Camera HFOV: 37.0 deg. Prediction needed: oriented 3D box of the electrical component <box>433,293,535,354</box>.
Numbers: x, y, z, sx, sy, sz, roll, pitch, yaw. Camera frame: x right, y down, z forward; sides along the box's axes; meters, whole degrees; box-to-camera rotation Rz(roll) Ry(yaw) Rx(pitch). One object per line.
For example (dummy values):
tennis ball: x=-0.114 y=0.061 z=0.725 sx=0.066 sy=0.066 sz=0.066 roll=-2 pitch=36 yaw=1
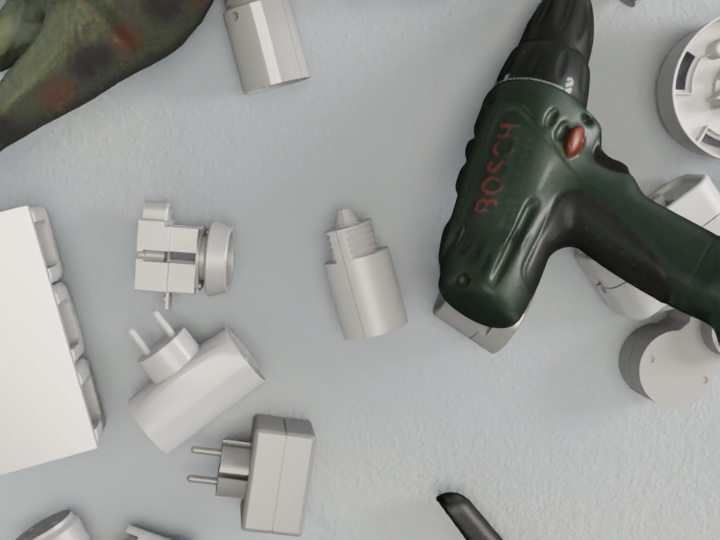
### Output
electrical component: x=0.080 y=0.019 z=0.698 sx=0.047 sy=0.055 sz=0.055 roll=30 pitch=90 yaw=-5

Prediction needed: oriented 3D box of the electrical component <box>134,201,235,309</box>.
electrical component: x=-0.109 y=-0.008 z=0.676 sx=0.055 sy=0.048 sz=0.066 roll=4 pitch=94 yaw=0

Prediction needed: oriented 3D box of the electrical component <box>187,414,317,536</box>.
electrical component: x=-0.072 y=0.129 z=0.690 sx=0.077 sy=0.047 sz=0.065 roll=8 pitch=94 yaw=-8

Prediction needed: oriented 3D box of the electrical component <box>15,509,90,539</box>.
electrical component: x=-0.188 y=0.187 z=0.682 sx=0.045 sy=0.045 sz=0.055 roll=-27 pitch=97 yaw=-4

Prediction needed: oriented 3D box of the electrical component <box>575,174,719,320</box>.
electrical component: x=0.200 y=-0.012 z=0.710 sx=0.095 sy=0.054 sz=0.059 roll=-36 pitch=98 yaw=-3

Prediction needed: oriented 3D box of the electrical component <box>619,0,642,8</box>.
electrical component: x=0.185 y=-0.199 z=0.700 sx=0.046 sy=0.040 sz=0.040 roll=-43 pitch=98 yaw=3

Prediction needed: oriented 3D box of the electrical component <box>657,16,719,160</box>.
electrical component: x=0.248 y=-0.119 z=0.701 sx=0.099 sy=0.064 sz=0.099 roll=-1 pitch=95 yaw=-7

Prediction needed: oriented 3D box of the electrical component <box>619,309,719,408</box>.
electrical component: x=0.242 y=0.038 z=0.709 sx=0.138 sy=0.074 sz=0.052 roll=-39 pitch=98 yaw=-3

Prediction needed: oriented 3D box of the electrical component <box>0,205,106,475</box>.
electrical component: x=-0.220 y=0.043 z=0.657 sx=0.089 sy=0.062 sz=0.150 roll=-15 pitch=96 yaw=-6

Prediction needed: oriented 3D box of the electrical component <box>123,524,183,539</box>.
electrical component: x=-0.134 y=0.188 z=0.692 sx=0.046 sy=0.040 sz=0.040 roll=22 pitch=92 yaw=-3

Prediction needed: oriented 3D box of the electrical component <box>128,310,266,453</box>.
electrical component: x=-0.114 y=0.062 z=0.679 sx=0.077 sy=0.043 sz=0.079 roll=-37 pitch=102 yaw=-1

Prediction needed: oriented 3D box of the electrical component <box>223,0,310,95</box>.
electrical component: x=-0.062 y=-0.154 z=0.670 sx=0.043 sy=0.043 sz=0.081 roll=-15 pitch=97 yaw=-6

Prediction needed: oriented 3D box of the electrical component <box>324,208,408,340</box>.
electrical component: x=0.000 y=0.000 z=0.691 sx=0.043 sy=0.043 sz=0.081 roll=-16 pitch=97 yaw=-6
